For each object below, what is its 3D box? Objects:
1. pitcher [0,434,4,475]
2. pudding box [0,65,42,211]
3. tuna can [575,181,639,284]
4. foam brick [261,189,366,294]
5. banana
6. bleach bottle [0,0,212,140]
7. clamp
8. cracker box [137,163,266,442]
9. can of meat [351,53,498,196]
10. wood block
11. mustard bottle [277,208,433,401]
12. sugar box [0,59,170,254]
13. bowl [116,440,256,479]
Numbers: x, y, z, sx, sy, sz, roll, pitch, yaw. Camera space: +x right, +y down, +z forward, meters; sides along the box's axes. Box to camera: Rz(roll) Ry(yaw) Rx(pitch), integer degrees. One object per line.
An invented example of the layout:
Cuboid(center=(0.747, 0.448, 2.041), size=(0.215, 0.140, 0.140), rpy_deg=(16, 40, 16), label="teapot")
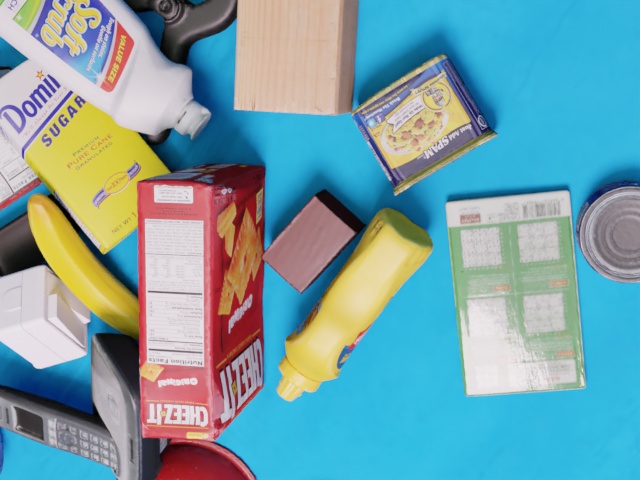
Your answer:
Cuboid(center=(-0.439, 0.227, 1.021), size=(0.243, 0.149, 0.145), rpy_deg=(-24, 104, 8), label="pitcher")
Cuboid(center=(-0.303, -0.093, 1.002), size=(0.090, 0.039, 0.113), rpy_deg=(-31, 94, 11), label="pudding box")
Cuboid(center=(0.263, -0.007, 0.911), size=(0.086, 0.033, 0.086), rpy_deg=(2, 99, 10), label="tuna can")
Cuboid(center=(-0.006, 0.001, 0.953), size=(0.051, 0.053, 0.078), rpy_deg=(43, 104, 2), label="foam brick")
Cuboid(center=(-0.205, 0.032, 0.975), size=(0.070, 0.037, 0.197), rpy_deg=(-18, 124, 41), label="banana")
Cuboid(center=(-0.196, -0.179, 0.920), size=(0.251, 0.068, 0.102), rpy_deg=(37, 85, 2), label="bleach bottle")
Cuboid(center=(-0.142, -0.212, 0.954), size=(0.164, 0.036, 0.210), rpy_deg=(43, 107, 1), label="clamp")
Cuboid(center=(-0.096, 0.046, 0.920), size=(0.072, 0.164, 0.214), rpy_deg=(2, 99, 12), label="cracker box")
Cuboid(center=(0.088, -0.100, 0.918), size=(0.102, 0.057, 0.084), rpy_deg=(-31, 90, 13), label="can of meat")
Cuboid(center=(-0.016, -0.212, 0.903), size=(0.091, 0.090, 0.206), rpy_deg=(5, 100, 11), label="wood block")
Cuboid(center=(0.022, 0.064, 0.935), size=(0.058, 0.096, 0.192), rpy_deg=(37, 103, 2), label="mustard bottle")
Cuboid(center=(-0.215, -0.084, 0.962), size=(0.093, 0.048, 0.176), rpy_deg=(-41, 96, -17), label="sugar box")
Cuboid(center=(-0.133, 0.273, 1.018), size=(0.162, 0.055, 0.162), rpy_deg=(2, 99, 11), label="bowl")
